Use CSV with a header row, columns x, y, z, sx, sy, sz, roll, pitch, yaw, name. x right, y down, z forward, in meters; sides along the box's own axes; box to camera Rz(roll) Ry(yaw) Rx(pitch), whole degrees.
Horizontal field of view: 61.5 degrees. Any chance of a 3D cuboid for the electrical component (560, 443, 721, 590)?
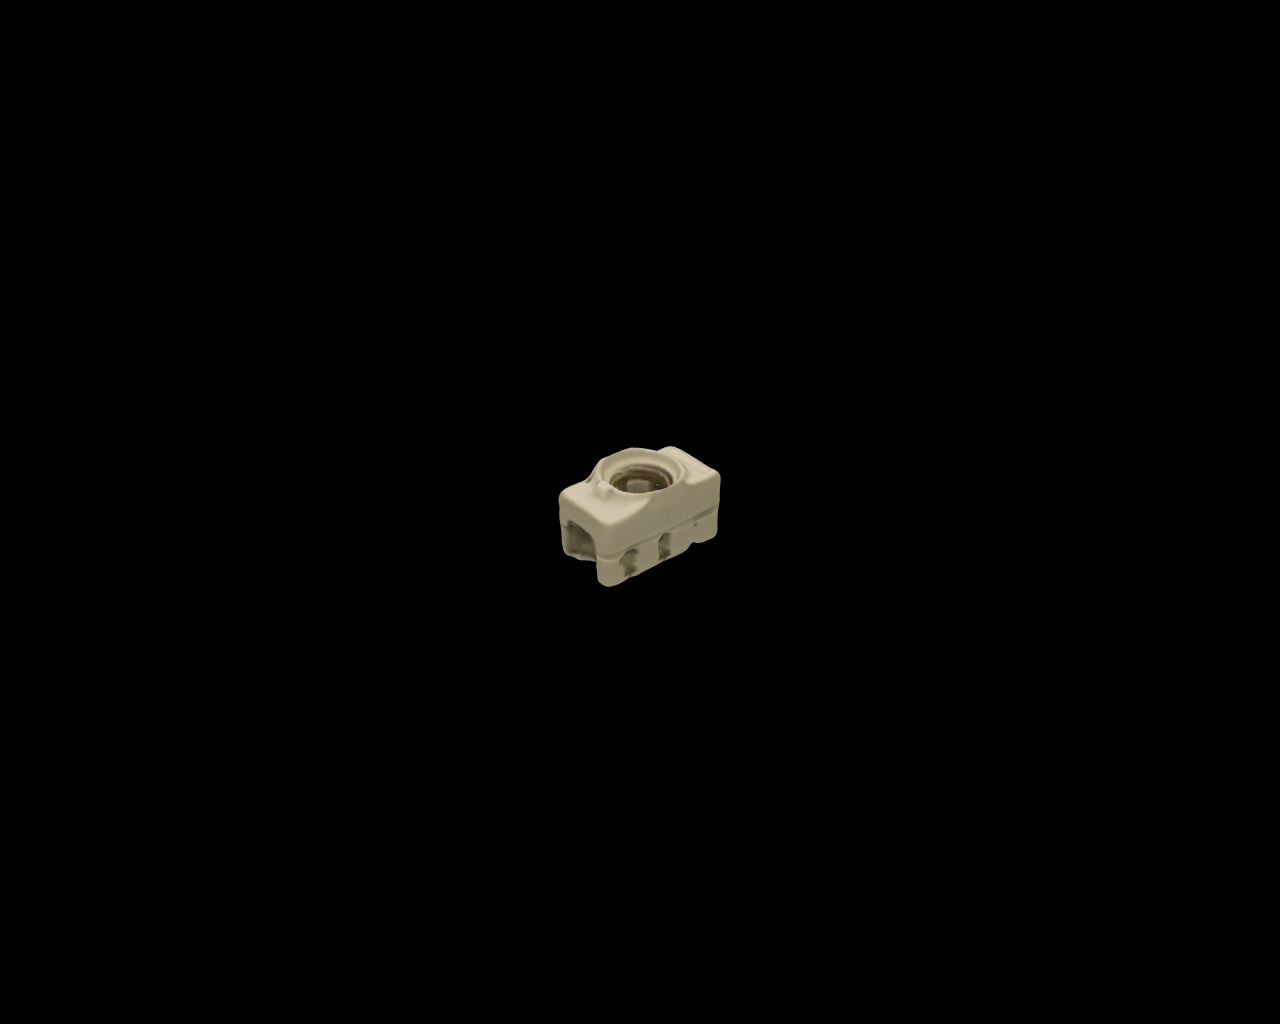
x,y,z,sx,sy,sz,roll,pitch,yaw,name
0.001,-0.003,0.650,0.090,0.055,0.050,-24,41,-31,electrical component
